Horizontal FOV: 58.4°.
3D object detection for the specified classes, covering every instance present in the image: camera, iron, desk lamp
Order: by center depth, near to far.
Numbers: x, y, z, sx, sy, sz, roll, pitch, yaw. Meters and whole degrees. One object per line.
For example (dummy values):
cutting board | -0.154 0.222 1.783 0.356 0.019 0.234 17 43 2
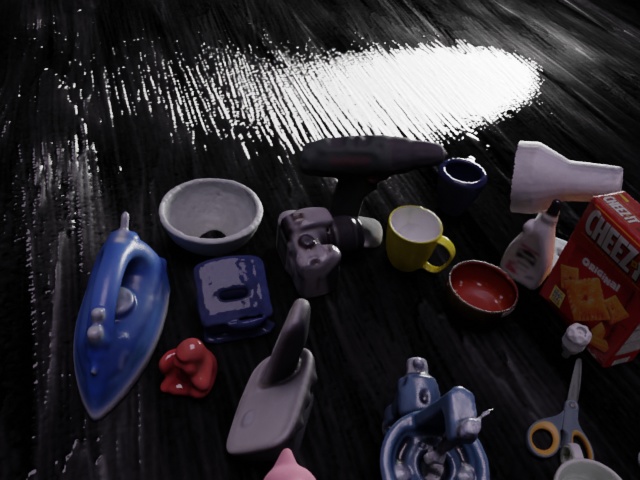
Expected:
iron | -0.273 0.089 0.758 0.118 0.141 0.258 3 42 -7
camera | 0.009 0.003 0.932 0.137 0.101 0.143 -10 45 -20
desk lamp | 0.405 -0.052 0.978 0.203 0.213 0.118 20 43 12

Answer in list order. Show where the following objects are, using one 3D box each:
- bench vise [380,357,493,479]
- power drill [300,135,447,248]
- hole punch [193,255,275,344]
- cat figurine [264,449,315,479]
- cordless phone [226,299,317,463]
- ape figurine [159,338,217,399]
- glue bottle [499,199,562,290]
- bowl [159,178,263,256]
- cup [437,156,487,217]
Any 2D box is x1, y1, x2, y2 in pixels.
bench vise | 0.115 0.209 0.636 0.122 0.220 0.207 -8 45 -18
power drill | 0.077 -0.088 0.963 0.229 0.208 0.075 8 42 -1
hole punch | -0.123 0.084 0.827 0.109 0.091 0.101 -8 45 -18
cat figurine | -0.041 0.292 0.593 0.067 0.118 0.128 18 43 11
cordless phone | -0.051 0.167 0.678 0.094 0.185 0.147 11 42 3
ape figurine | -0.167 0.160 0.735 0.076 0.092 0.077 -24 51 -31
glue bottle | 0.357 0.001 0.941 0.078 0.173 0.037 34 48 25
bowl | -0.179 -0.026 0.951 0.167 0.075 0.167 5 42 -4
cup | 0.265 -0.101 1.096 0.091 0.095 0.118 21 43 14
